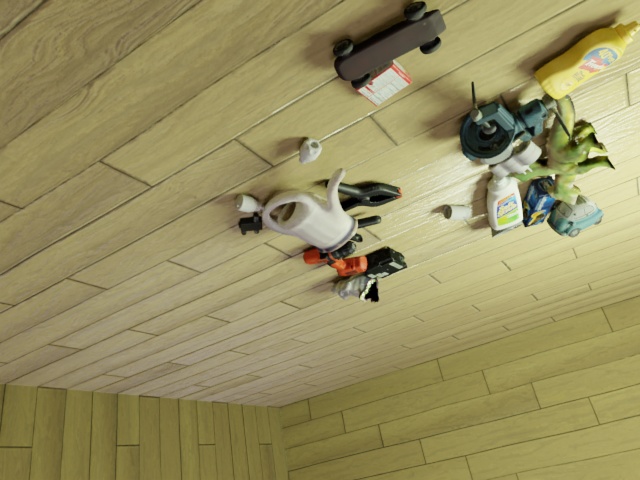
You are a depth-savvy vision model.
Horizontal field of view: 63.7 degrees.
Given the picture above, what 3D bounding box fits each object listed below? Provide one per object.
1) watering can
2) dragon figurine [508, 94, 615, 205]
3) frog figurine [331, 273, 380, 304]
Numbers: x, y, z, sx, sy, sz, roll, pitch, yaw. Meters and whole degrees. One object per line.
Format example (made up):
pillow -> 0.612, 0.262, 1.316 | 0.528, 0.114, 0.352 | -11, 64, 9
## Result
watering can -> 0.004, -0.064, 1.280 | 0.222, 0.106, 0.344 | 30, -32, -30
dragon figurine -> 0.580, -0.209, 1.296 | 0.240, 0.125, 0.405 | -25, -44, 37
frog figurine -> 0.123, 0.159, 1.828 | 0.160, 0.121, 0.138 | 16, 18, 39
